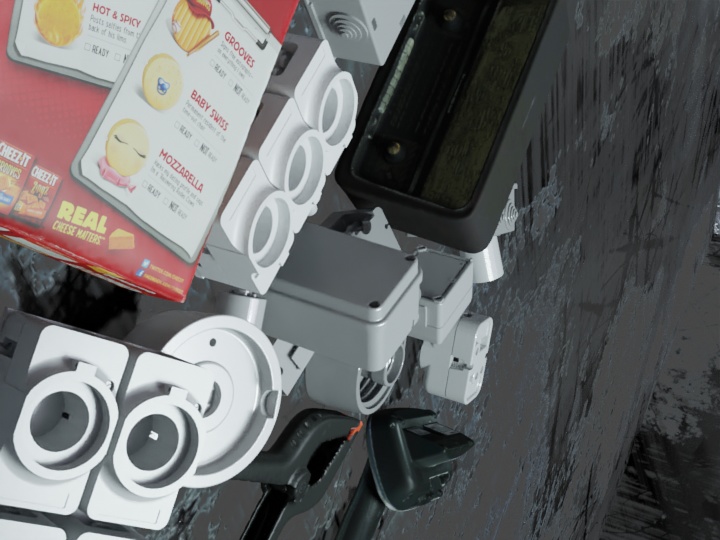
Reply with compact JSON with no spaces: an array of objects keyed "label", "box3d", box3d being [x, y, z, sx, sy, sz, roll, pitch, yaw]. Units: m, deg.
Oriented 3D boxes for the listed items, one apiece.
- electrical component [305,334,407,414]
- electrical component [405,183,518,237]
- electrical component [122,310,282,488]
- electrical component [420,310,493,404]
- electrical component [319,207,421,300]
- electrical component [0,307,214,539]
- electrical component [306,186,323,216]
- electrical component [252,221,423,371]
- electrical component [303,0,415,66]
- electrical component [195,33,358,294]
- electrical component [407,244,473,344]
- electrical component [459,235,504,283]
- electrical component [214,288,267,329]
[{"label":"electrical component","box3d":[0.004,0.075,0.947,0.108,0.060,0.108,-45,143,-49]},{"label":"electrical component","box3d":[0.096,-0.057,1.026,0.100,0.100,0.048,-15,105,-64]},{"label":"electrical component","box3d":[-0.110,0.076,0.678,0.108,0.060,0.108,-10,105,-43]},{"label":"electrical component","box3d":[0.104,0.092,1.184,0.054,0.059,0.095,-25,126,-61]},{"label":"electrical component","box3d":[0.000,0.000,0.869,0.050,0.056,0.089,-49,122,-39]},{"label":"electrical component","box3d":[-0.157,0.126,0.562,0.105,0.060,0.186,22,83,-39]},{"label":"electrical component","box3d":[-0.044,-0.061,0.788,0.035,0.035,0.061,-64,157,-23]},{"label":"electrical component","box3d":[-0.018,0.017,0.794,0.078,0.113,0.057,-50,150,-44]},{"label":"electrical component","box3d":[0.003,-0.209,0.783,0.099,0.048,0.099,-65,156,-22]},{"label":"electrical component","box3d":[-0.062,-0.071,0.705,0.150,0.062,0.089,-63,154,-24]},{"label":"electrical component","box3d":[0.065,0.030,1.054,0.096,0.062,0.061,-49,147,-45]},{"label":"electrical component","box3d":[0.129,-0.031,1.179,0.043,0.043,0.081,-38,120,-54]},{"label":"electrical component","box3d":[-0.087,0.046,0.749,0.044,0.044,0.065,12,89,-67]}]
